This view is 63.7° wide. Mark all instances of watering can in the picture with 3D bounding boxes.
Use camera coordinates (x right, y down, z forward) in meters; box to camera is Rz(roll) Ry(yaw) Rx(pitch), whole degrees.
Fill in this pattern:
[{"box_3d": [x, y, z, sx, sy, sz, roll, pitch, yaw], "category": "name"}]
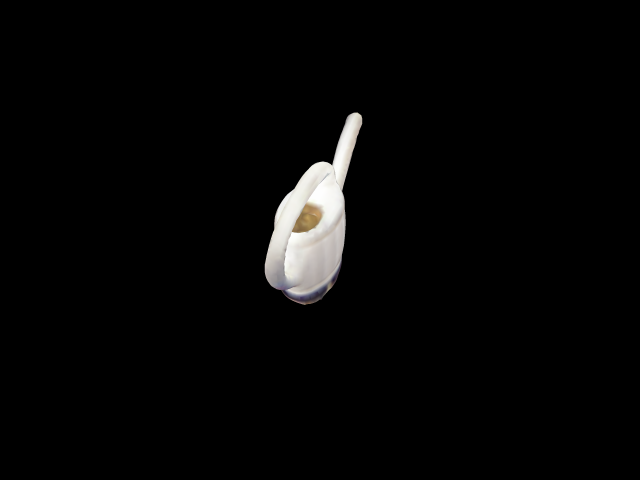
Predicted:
[{"box_3d": [0.003, -0.043, 0.850, 0.104, 0.219, 0.355, 17, 49, 16], "category": "watering can"}]
